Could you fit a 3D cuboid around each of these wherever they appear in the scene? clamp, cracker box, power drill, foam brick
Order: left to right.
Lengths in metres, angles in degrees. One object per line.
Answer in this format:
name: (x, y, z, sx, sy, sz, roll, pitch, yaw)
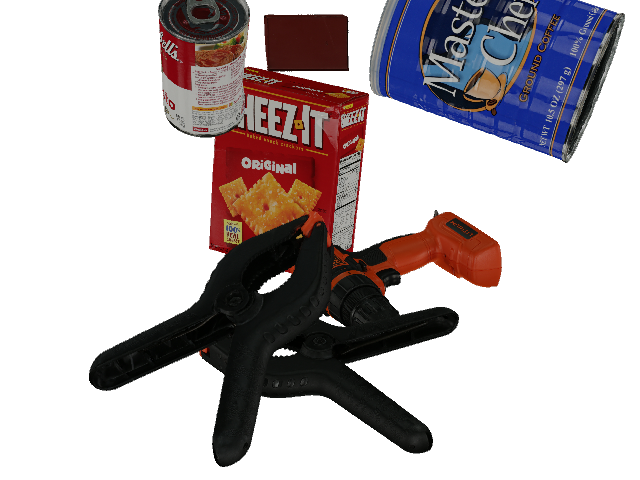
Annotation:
clamp: (-0.043, 0.054, 0.634, 0.120, 0.171, 0.039, 36, -20, 33)
cracker box: (-0.041, -0.075, 1.215, 0.164, 0.214, 0.072, 17, 25, 26)
foam brick: (-0.014, -0.187, 1.010, 0.078, 0.051, 0.053, -1, 14, -4)
clamp: (0.007, 0.089, 0.852, 0.210, 0.036, 0.164, 11, 33, 17)
power drill: (0.082, 0.033, 1.055, 0.187, 0.057, 0.185, -13, 29, -23)

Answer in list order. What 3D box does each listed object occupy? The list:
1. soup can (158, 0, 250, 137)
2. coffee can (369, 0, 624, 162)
soup can: (-0.090, -0.139, 0.828, 0.068, 0.068, 0.102, 0, -39, -6)
coffee can: (0.117, -0.124, 0.713, 0.140, 0.103, 0.102, 22, 6, 15)
